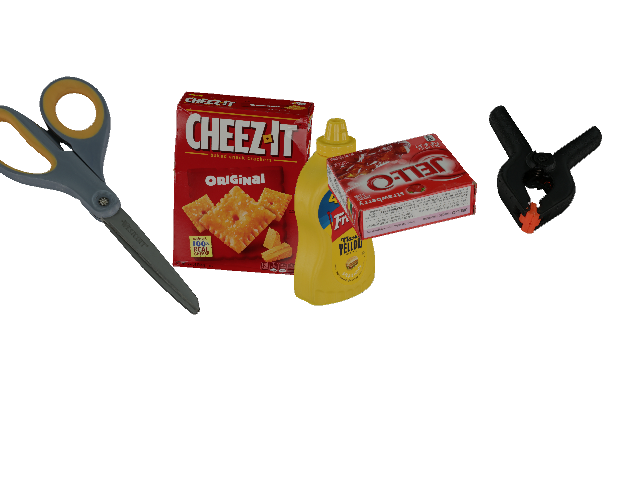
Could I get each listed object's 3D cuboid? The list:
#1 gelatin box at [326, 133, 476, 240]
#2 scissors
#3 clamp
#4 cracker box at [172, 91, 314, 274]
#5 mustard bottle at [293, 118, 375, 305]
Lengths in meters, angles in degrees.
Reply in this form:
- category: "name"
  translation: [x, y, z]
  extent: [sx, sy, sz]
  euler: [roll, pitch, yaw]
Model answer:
- category: "gelatin box"
  translation: [0.057, -0.040, 0.762]
  extent: [0.089, 0.030, 0.073]
  euler: [-14, 37, -11]
- category: "scissors"
  translation: [-0.134, -0.040, 0.695]
  extent: [0.202, 0.096, 0.016]
  euler: [32, -26, 12]
- category: "clamp"
  translation: [0.217, -0.079, 1.108]
  extent: [0.120, 0.039, 0.171]
  euler: [16, 45, 17]
- category: "cracker box"
  translation: [-0.098, -0.068, 1.331]
  extent: [0.164, 0.214, 0.072]
  euler: [5, 22, 1]
- category: "mustard bottle"
  translation: [0.016, -0.033, 1.112]
  extent: [0.096, 0.192, 0.058]
  euler: [-19, 29, -37]
